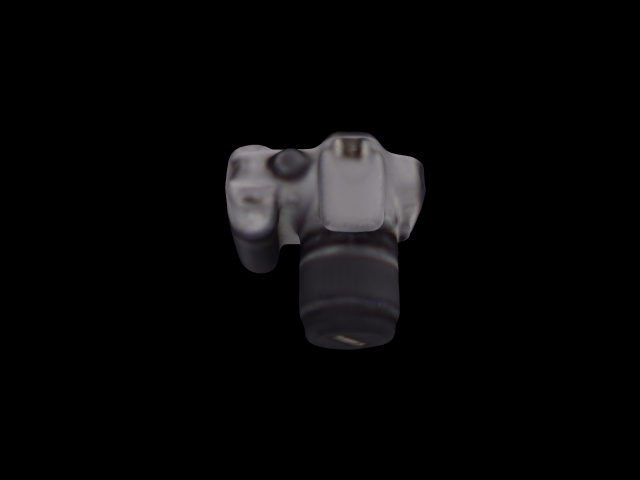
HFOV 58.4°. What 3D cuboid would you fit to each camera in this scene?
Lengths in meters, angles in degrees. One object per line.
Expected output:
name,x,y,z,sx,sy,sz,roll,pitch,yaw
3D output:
camera,0.004,0.001,0.400,0.143,0.101,0.137,0,66,0
